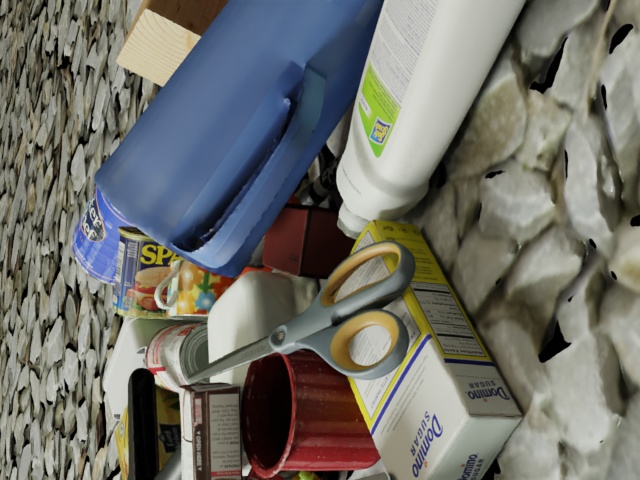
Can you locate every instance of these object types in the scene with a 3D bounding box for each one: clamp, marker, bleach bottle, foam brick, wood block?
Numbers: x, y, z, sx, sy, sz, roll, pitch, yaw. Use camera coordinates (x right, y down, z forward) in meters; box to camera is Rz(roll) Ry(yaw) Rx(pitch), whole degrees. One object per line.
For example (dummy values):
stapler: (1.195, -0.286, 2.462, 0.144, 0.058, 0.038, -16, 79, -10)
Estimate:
clamp: (-0.154, 0.225, 0.943, 0.165, 0.036, 0.210, 39, 116, 57)
marker: (0.015, -0.054, 0.832, 0.121, 0.020, 0.020, -40, 49, 56)
bleach bottle: (0.063, -0.110, 0.700, 0.102, 0.068, 0.251, -111, 35, -46)
foam brick: (-0.005, 0.001, 0.825, 0.078, 0.051, 0.053, -164, 80, -64)
wood block: (-0.097, -0.238, 0.956, 0.091, 0.090, 0.206, -38, 31, 55)

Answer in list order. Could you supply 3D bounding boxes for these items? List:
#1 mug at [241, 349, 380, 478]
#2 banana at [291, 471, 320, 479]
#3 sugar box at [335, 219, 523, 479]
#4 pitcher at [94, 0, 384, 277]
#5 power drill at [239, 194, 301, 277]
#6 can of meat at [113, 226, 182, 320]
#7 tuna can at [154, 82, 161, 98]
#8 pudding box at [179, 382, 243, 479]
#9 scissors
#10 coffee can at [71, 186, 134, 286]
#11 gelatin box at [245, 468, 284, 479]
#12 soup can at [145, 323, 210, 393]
mug: (-0.005, 0.113, 0.760, 0.093, 0.081, 0.117, -66, 31, 32)
banana: (-0.039, 0.252, 0.812, 0.037, 0.069, 0.198, 25, 99, 25)
sugar box: (0.059, 0.077, 0.682, 0.093, 0.048, 0.176, -64, 35, 33)
pitcher: (-0.044, -0.098, 0.777, 0.149, 0.144, 0.243, 40, 101, 17)
power drill: (-0.066, -0.074, 0.966, 0.188, 0.057, 0.185, -105, 30, -43)
can of meat: (-0.155, 0.033, 1.071, 0.058, 0.102, 0.084, -159, 75, -64)
tuna can: (-0.145, -0.110, 1.033, 0.086, 0.033, 0.086, -179, 90, -81)
pudding box: (-0.082, 0.153, 0.795, 0.113, 0.039, 0.090, 150, 118, -78)
scissors: (-0.013, 0.076, 0.691, 0.202, 0.016, 0.096, -39, 45, 25)
coffee can: (-0.214, -0.026, 1.205, 0.141, 0.102, 0.103, -50, 41, 49)
gelatin box: (-0.059, 0.225, 0.840, 0.073, 0.030, 0.089, -61, -8, -29)
soup can: (-0.119, 0.112, 1.014, 0.102, 0.068, 0.068, -13, 72, 63)
